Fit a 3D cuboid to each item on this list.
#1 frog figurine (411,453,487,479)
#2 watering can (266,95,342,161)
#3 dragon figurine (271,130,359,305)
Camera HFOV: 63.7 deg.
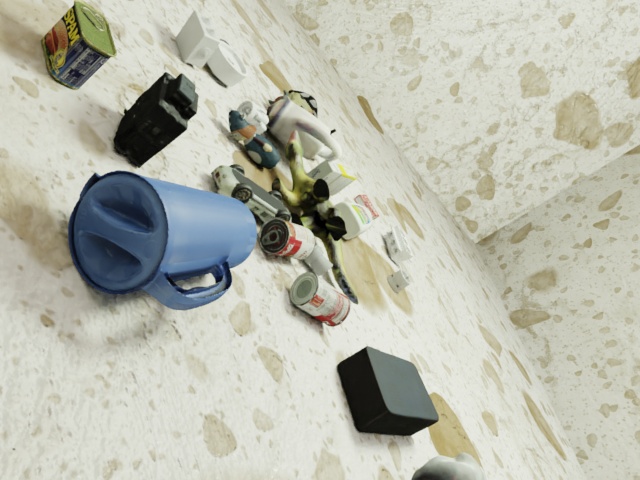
[{"bbox_3d":[0.232,0.418,0.880,0.124,0.135,0.160,34,29,30],"label":"frog figurine"},{"bbox_3d":[-0.052,-0.282,1.389,0.223,0.104,0.348,35,-2,-11],"label":"watering can"},{"bbox_3d":[0.004,-0.061,1.203,0.122,0.409,0.245,-22,5,11],"label":"dragon figurine"}]
